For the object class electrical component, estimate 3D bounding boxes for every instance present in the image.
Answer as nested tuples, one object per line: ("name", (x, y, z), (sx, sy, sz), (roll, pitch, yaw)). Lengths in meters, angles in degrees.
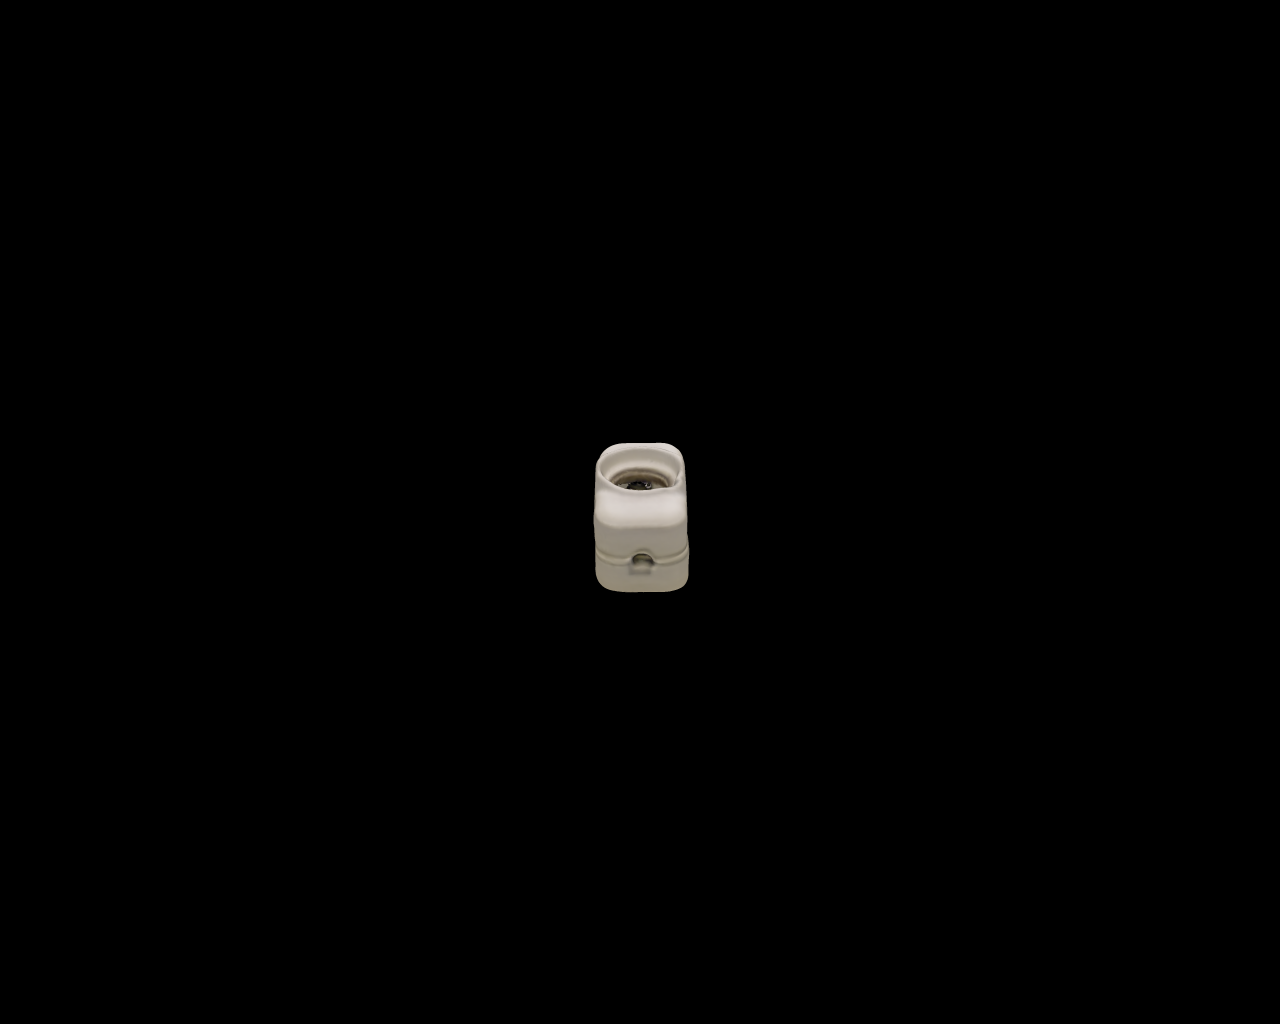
("electrical component", (0.001, -0.003, 0.650), (0.054, 0.059, 0.095), (0, 32, 0))
